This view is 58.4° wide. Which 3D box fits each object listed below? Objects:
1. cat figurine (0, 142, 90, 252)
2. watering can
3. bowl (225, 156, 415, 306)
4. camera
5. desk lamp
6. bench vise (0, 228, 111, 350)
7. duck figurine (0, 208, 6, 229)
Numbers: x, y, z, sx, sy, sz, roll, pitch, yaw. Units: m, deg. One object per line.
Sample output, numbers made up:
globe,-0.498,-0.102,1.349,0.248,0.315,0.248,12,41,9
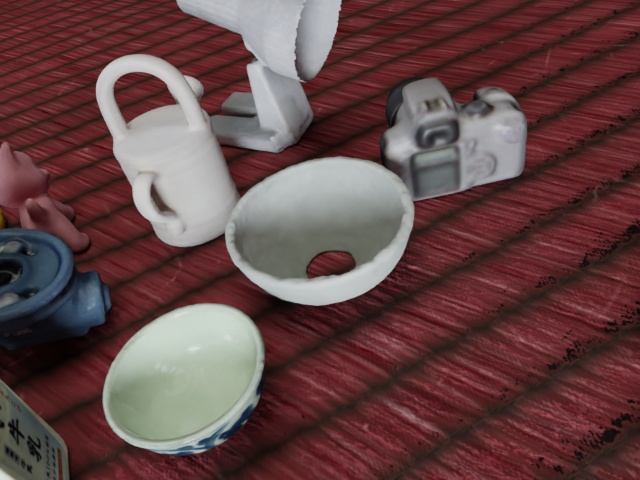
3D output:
cat figurine,-0.320,-0.048,0.626,0.067,0.118,0.127,-33,46,-19
watering can,-0.155,-0.100,0.579,0.101,0.194,0.172,-18,43,-4
bowl,0.005,0.002,0.518,0.167,0.075,0.167,-8,43,7
camera,0.126,-0.126,0.600,0.143,0.101,0.136,-12,43,3
desk lamp,-0.069,-0.213,0.659,0.202,0.214,0.118,11,49,25
bench vise,-0.304,0.036,0.459,0.208,0.220,0.121,-35,47,-21
duck figurine,-0.424,-0.037,0.666,0.104,0.086,0.078,28,58,36
